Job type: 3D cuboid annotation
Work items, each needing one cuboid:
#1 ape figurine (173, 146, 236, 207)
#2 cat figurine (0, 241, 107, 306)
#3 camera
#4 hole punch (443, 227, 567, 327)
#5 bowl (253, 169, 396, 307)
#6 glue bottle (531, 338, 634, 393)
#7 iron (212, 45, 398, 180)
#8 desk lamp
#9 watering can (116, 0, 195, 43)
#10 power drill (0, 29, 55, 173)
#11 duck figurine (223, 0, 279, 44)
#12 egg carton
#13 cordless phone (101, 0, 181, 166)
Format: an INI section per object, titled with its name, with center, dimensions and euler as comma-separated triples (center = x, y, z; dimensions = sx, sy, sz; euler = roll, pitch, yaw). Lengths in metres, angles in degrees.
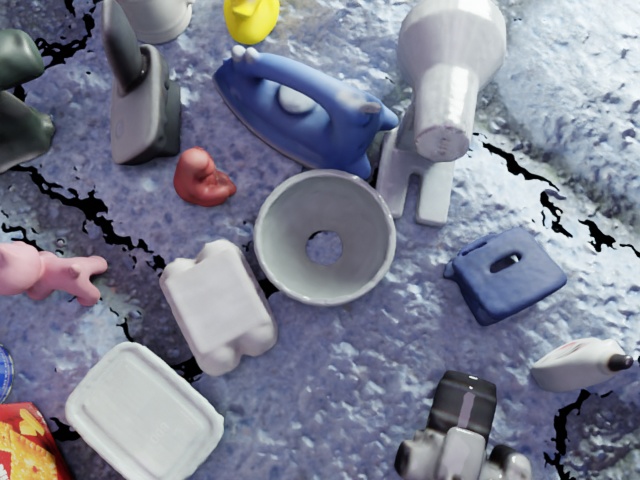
[ape figurine]
center = -0.149, -0.083, 0.711
dimensions = 0.076, 0.092, 0.078
euler = -9, 77, -2
[cat figurine]
center = -0.333, 0.036, 0.670
dimensions = 0.127, 0.118, 0.067
euler = 3, 77, 1
[camera]
center = 0.169, 0.224, 0.635
dimensions = 0.143, 0.101, 0.137
euler = 18, 77, 4
[hole punch]
center = 0.217, 0.040, 0.683
dimensions = 0.109, 0.091, 0.101
euler = -27, 78, -6
[bowl]
center = 0.006, 0.003, 0.700
dimensions = 0.167, 0.075, 0.167
euler = 0, 77, 0
[glue bottle]
center = 0.291, 0.133, 0.619
dimensions = 0.078, 0.173, 0.037
euler = -33, 78, -7
[iron]
center = -0.033, -0.181, 0.709
dimensions = 0.258, 0.141, 0.119
euler = 26, 78, 6
[desk lamp]
center = 0.134, -0.141, 0.662
dimensions = 0.118, 0.213, 0.203
euler = 9, 77, 3
[watering can]
center = -0.239, -0.341, 0.719
dimensions = 0.173, 0.194, 0.101
euler = -24, 78, -5
[power drill]
center = -0.418, -0.153, 0.668
dimensions = 0.229, 0.208, 0.075
euler = -27, 78, -6
[duck figurine]
center = -0.096, -0.331, 0.772
dimensions = 0.077, 0.086, 0.104
euler = 11, 77, 3
[egg carton]
center = -0.119, 0.078, 0.685
dimensions = 0.107, 0.069, 0.150
euler = -29, 78, -6
[cordless phone]
center = -0.232, -0.182, 0.687
dimensions = 0.094, 0.185, 0.147
euler = -7, 77, -1
